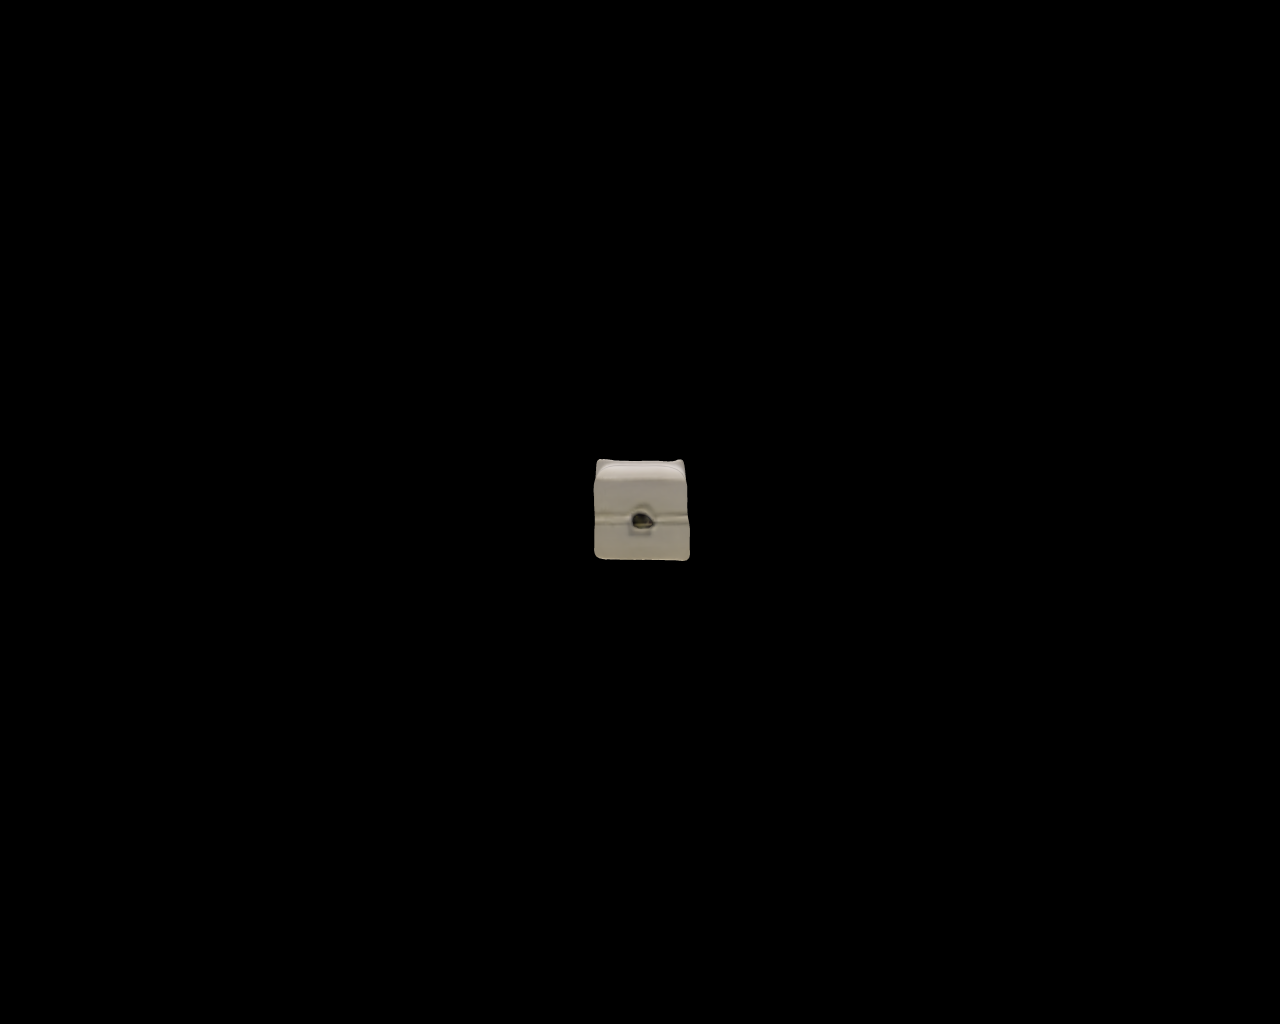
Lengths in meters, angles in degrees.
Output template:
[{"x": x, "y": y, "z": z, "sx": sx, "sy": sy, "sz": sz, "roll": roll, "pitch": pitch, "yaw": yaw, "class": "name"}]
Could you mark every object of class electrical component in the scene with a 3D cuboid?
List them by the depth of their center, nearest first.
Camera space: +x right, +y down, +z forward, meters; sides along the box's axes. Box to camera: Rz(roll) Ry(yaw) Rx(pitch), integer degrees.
[{"x": 0.001, "y": -0.003, "z": 0.650, "sx": 0.054, "sy": 0.059, "sz": 0.095, "roll": 0, "pitch": 0, "yaw": 0, "class": "electrical component"}]
